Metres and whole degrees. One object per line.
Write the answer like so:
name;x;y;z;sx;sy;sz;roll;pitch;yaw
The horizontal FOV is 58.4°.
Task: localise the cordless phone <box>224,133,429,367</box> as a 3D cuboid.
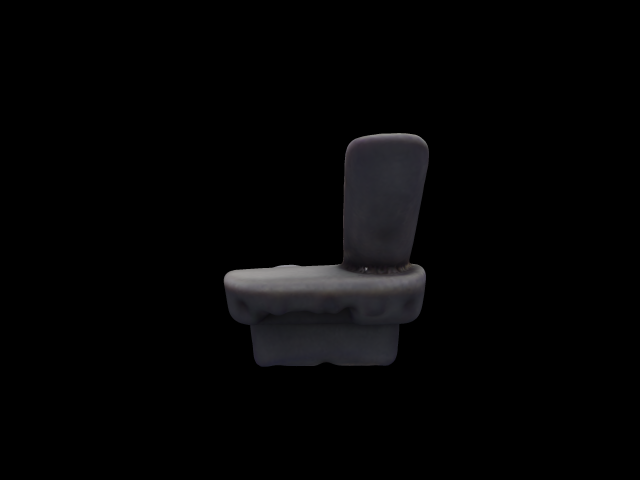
cordless phone;0.004;0.001;0.400;0.147;0.185;0.094;-4;43;-4
